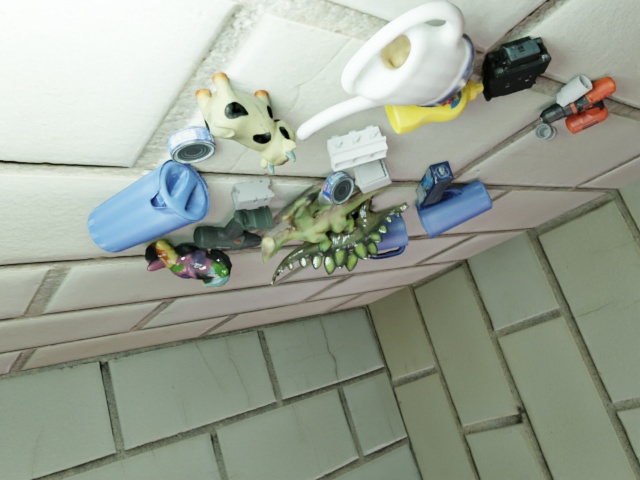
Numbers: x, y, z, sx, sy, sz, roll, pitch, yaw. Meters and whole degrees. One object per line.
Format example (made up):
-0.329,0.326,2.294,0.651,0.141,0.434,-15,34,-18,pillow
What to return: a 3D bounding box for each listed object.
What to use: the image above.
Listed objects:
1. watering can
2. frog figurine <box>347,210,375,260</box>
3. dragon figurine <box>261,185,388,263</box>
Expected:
0.120,-0.270,0.881,0.225,0.105,0.342,-4,-21,-39,watering can
0.146,-0.019,1.688,0.138,0.156,0.125,-29,46,-7,frog figurine
0.004,-0.071,1.414,0.409,0.123,0.240,-39,-19,5,dragon figurine
